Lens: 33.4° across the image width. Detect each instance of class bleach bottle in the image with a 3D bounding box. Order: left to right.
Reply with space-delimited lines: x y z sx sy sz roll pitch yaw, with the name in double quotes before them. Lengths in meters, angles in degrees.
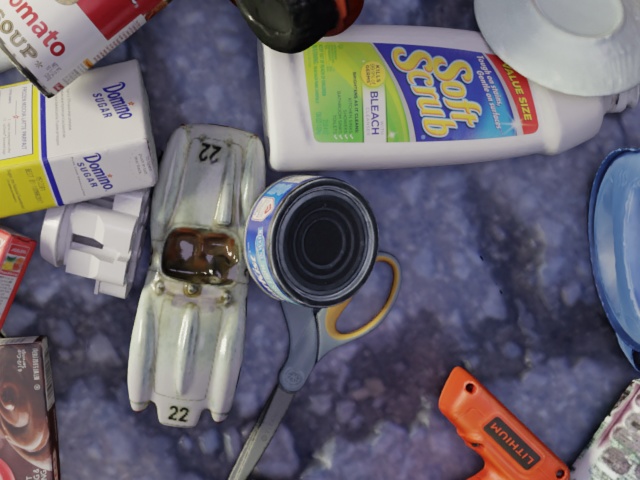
"bleach bottle" 0.087 -0.102 0.712 0.250 0.068 0.102 -5 92 -7

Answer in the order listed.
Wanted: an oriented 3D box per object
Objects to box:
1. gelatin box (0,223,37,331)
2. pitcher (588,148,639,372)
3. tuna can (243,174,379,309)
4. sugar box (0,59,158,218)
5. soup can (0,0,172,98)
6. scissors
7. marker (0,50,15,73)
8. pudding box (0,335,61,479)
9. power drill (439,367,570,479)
"gelatin box" -0.234 0.016 0.686 0.089 0.030 0.073 24 91 26
"pitcher" 0.311 0.004 0.707 0.242 0.149 0.145 -5 77 -8
"tuna can" -0.005 0.001 0.687 0.086 0.034 0.086 -3 97 -31
"sugar box" -0.194 -0.058 0.675 0.176 0.093 0.048 -10 133 -5
"soup can" -0.145 -0.142 0.640 0.102 0.068 0.068 -40 94 -2
"scissors" -0.028 0.074 0.729 0.096 0.016 0.201 44 87 -3
"marker" -0.259 -0.101 0.705 0.121 0.020 0.020 -24 93 -4
"pudding box" -0.221 0.122 0.704 0.090 0.039 0.113 -4 92 -4
"power drill" 0.059 0.178 0.720 0.184 0.057 0.187 42 91 -8
